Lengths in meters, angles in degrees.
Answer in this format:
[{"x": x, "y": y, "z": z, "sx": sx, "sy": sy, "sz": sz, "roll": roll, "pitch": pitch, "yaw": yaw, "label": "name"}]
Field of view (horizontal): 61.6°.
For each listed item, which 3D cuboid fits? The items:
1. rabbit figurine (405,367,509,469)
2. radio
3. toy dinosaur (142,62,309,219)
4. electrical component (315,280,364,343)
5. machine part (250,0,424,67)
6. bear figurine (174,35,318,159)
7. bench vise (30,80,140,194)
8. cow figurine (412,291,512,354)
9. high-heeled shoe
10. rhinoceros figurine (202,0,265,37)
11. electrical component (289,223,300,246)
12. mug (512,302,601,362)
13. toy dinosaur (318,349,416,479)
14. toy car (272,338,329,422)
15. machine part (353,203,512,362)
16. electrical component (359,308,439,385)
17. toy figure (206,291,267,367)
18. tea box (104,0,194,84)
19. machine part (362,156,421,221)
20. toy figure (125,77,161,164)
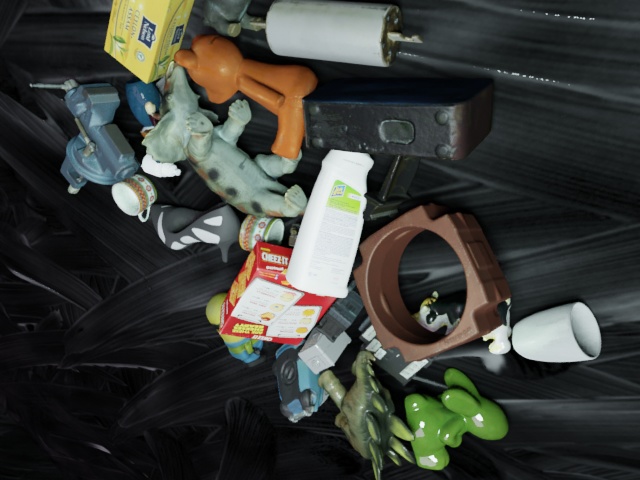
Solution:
[{"x": 0.246, "y": 0.310, "z": 0.966, "sx": 0.170, "sy": 0.121, "sz": 0.158, "roll": -10, "pitch": 109, "yaw": 16, "label": "rabbit figurine"}, {"x": 0.097, "y": -0.162, "z": 0.701, "sx": 0.230, "sy": 0.131, "sz": 0.073, "roll": 8, "pitch": 121, "yaw": 28, "label": "radio"}, {"x": -0.134, "y": -0.114, "z": 0.897, "sx": 0.404, "sy": 0.131, "sz": 0.192, "roll": 44, "pitch": 150, "yaw": -13, "label": "toy dinosaur"}, {"x": 0.047, "y": 0.123, "z": 0.968, "sx": 0.048, "sy": 0.075, "sz": 0.119, "roll": 39, "pitch": 129, "yaw": 3, "label": "electrical component"}, {"x": 0.018, "y": -0.276, "z": 0.712, "sx": 0.243, "sy": 0.079, "sz": 0.079, "roll": 13, "pitch": 126, "yaw": 23, "label": "machine part"}, {"x": -0.106, "y": -0.213, "z": 0.774, "sx": 0.196, "sy": 0.120, "sz": 0.131, "roll": 12, "pitch": 125, "yaw": -3, "label": "bear figurine"}, {"x": -0.454, "y": -0.182, "z": 1.044, "sx": 0.223, "sy": 0.129, "sz": 0.240, "roll": 48, "pitch": 128, "yaw": -3, "label": "bench vise"}, {"x": 0.219, "y": 0.119, "z": 0.860, "sx": 0.168, "sy": 0.068, "sz": 0.098, "roll": 3, "pitch": 116, "yaw": 27, "label": "cow figurine"}, {"x": -0.246, "y": -0.049, "z": 1.006, "sx": 0.249, "sy": 0.086, "sz": 0.145, "roll": 28, "pitch": 138, "yaw": 23, "label": "high-heeled shoe"}, {"x": -0.116, "y": -0.375, "z": 0.736, "sx": 0.112, "sy": 0.073, "sz": 0.190, "roll": 38, "pitch": 135, "yaw": 18, "label": "rhinoceros figurine"}, {"x": -0.003, "y": -0.003, "z": 0.911, "sx": 0.102, "sy": 0.078, "sz": 0.045, "roll": 11, "pitch": 111, "yaw": 34, "label": "electrical component"}, {"x": 0.351, "y": 0.144, "z": 0.798, "sx": 0.109, "sy": 0.081, "sz": 0.107, "roll": 27, "pitch": 149, "yaw": -32, "label": "mug"}, {"x": 0.090, "y": 0.311, "z": 0.973, "sx": 0.199, "sy": 0.105, "sz": 0.470, "roll": 46, "pitch": 160, "yaw": 45, "label": "toy dinosaur"}, {"x": -0.026, "y": 0.284, "z": 1.097, "sx": 0.103, "sy": 0.162, "sz": 0.109, "roll": 17, "pitch": 137, "yaw": -38, "label": "toy car"}, {"x": 0.160, "y": 0.063, "z": 0.794, "sx": 0.201, "sy": 0.087, "sz": 0.201, "roll": -35, "pitch": 68, "yaw": 38, "label": "machine part"}, {"x": 0.137, "y": 0.179, "z": 0.960, "sx": 0.134, "sy": 0.058, "sz": 0.115, "roll": 39, "pitch": 131, "yaw": 3, "label": "electrical component"}, {"x": -0.175, "y": 0.191, "z": 1.140, "sx": 0.082, "sy": 0.089, "sz": 0.180, "roll": -7, "pitch": 114, "yaw": 28, "label": "toy figure"}, {"x": -0.269, "y": -0.348, "z": 0.847, "sx": 0.098, "sy": 0.068, "sz": 0.169, "roll": 38, "pitch": 132, "yaw": 5, "label": "tea box"}, {"x": 0.111, "y": -0.088, "z": 0.790, "sx": 0.039, "sy": 0.084, "sz": 0.138, "roll": 48, "pitch": 128, "yaw": 38, "label": "machine part"}, {"x": -0.301, "y": -0.212, "z": 0.965, "sx": 0.058, "sy": 0.064, "sz": 0.154, "roll": -11, "pitch": 122, "yaw": 3, "label": "toy figure"}]
